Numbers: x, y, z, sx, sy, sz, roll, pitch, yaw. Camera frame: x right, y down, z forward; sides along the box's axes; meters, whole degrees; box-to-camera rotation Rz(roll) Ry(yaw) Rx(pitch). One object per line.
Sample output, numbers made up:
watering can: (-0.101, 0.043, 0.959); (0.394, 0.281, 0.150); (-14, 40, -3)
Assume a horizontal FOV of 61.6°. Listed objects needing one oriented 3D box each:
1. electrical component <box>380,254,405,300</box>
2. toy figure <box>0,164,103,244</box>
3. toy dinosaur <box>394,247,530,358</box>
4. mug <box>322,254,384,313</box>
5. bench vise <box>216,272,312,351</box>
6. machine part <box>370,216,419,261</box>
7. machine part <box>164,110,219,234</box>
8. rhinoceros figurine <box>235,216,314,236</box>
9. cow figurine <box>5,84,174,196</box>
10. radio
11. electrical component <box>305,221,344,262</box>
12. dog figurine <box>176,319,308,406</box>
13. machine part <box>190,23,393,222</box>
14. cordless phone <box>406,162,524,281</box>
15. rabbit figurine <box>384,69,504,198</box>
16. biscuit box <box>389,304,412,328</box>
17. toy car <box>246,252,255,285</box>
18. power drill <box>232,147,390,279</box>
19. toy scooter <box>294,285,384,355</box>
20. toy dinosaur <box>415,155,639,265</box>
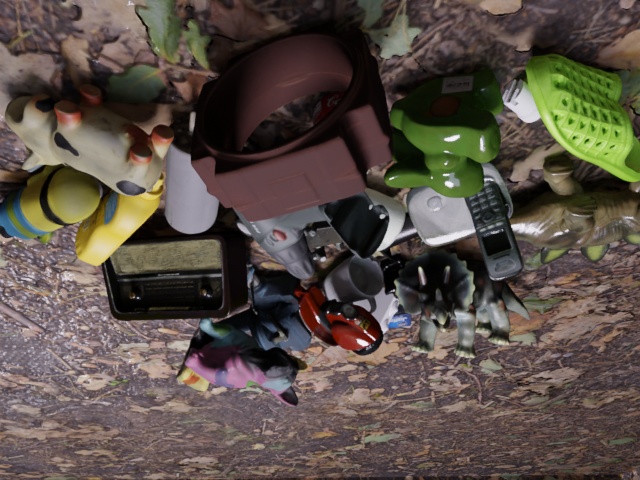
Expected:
electrical component: (0.169, 0.083, 1.011); (0.048, 0.075, 0.119); (-29, 140, 30)
toy figure: (-0.389, -0.045, 0.764); (0.180, 0.089, 0.082); (-20, 148, 18)
toy dinosaur: (0.274, 0.100, 0.983); (0.131, 0.192, 0.405); (6, -169, 43)
mug: (0.060, 0.089, 0.988); (0.081, 0.109, 0.107); (-24, 176, -40)
bench vise: (-0.133, 0.159, 1.058); (0.241, 0.129, 0.223); (-21, 139, 17)
machine part: (0.125, -0.005, 0.912); (0.139, 0.039, 0.084); (-26, 131, 32)
machine part: (-0.173, -0.085, 0.737); (0.079, 0.079, 0.243); (6, 145, -14)
rhinoceros figurine: (-0.056, -0.066, 0.777); (0.112, 0.073, 0.190); (17, 140, -29)
cow figurine: (-0.286, -0.117, 0.655); (0.195, 0.085, 0.127); (27, 132, -3)
radio: (-0.230, 0.058, 0.853); (0.230, 0.131, 0.073); (-4, -175, 20)
electrical component: (-0.001, -0.004, 0.895); (0.078, 0.045, 0.102); (-5, 145, 5)
dog figurine: (-0.137, 0.232, 0.977); (0.219, 0.108, 0.191); (24, 142, -8)
machine part: (-0.032, -0.130, 0.575); (0.201, 0.201, 0.087); (-14, 140, 16)
cordless phone: (0.213, -0.012, 0.781); (0.147, 0.184, 0.088); (-22, 145, 24)
rabbit figurine: (0.160, -0.109, 0.692); (0.159, 0.121, 0.170); (-7, 143, 17)
biscuit box: (0.085, 0.149, 1.106); (0.203, 0.063, 0.059); (-7, 146, 6)
toy car: (-0.173, 0.059, 0.936); (0.162, 0.109, 0.103); (-33, 159, 20)
power drill: (-0.016, -0.024, 0.680); (0.207, 0.086, 0.231); (8, 143, 50)
toy scooter: (0.021, 0.134, 0.949); (0.184, 0.075, 0.135); (1, 133, 51)
toy dinosaur: (0.386, -0.033, 0.839); (0.472, 0.105, 0.198); (1, 150, 12)
